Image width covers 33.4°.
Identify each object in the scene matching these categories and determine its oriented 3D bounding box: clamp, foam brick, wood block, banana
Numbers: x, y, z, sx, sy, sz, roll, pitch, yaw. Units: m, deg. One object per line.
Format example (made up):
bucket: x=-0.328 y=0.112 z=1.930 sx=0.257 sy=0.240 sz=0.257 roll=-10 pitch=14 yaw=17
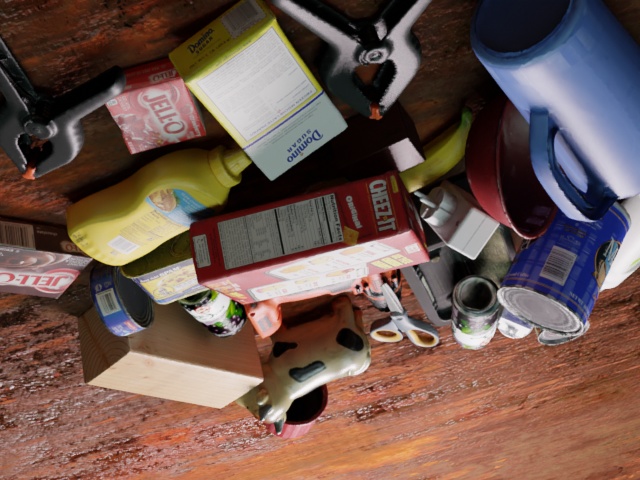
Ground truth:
clamp: x=0.052 y=-0.180 z=0.930 sx=0.164 sy=0.036 sz=0.210 roll=-16 pitch=151 yaw=3
foam brick: x=0.056 y=-0.093 z=1.056 sx=0.078 sy=0.053 sz=0.051 roll=-23 pitch=148 yaw=16
clamp: x=-0.228 y=-0.108 z=0.915 sx=0.120 sy=0.039 sz=0.172 roll=16 pitch=148 yaw=-2
wood block: x=-0.179 y=0.134 z=1.292 sx=0.205 sy=0.091 sz=0.090 roll=19 pitch=136 yaw=-43
banana: x=0.084 y=-0.076 z=1.116 sx=0.198 sy=0.037 sz=0.069 roll=-29 pitch=129 yaw=20

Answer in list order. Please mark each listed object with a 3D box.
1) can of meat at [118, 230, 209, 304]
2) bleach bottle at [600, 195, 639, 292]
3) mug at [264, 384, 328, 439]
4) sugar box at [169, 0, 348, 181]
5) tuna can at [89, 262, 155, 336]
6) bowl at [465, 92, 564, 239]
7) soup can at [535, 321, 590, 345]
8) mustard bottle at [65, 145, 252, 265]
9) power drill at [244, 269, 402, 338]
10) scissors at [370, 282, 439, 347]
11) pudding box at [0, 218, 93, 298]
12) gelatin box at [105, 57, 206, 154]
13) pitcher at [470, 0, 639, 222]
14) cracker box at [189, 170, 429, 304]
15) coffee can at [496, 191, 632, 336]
can of meat: x=-0.155 y=0.022 z=1.153 sx=0.102 sy=0.057 sz=0.084 roll=-19 pitch=150 yaw=7
bleach bottle: x=0.382 y=-0.005 z=1.307 sx=0.102 sy=0.068 sz=0.251 roll=-29 pitch=158 yaw=-27
mug: x=-0.051 y=0.227 z=1.509 sx=0.117 sy=0.093 sz=0.082 roll=21 pitch=150 yaw=1
sugar box: x=-0.050 y=-0.131 z=0.945 sx=0.093 sy=0.048 sz=0.176 roll=-35 pitch=149 yaw=4
tuna can: x=-0.216 y=0.061 z=1.163 sx=0.034 sy=0.086 sz=0.086 roll=-20 pitch=149 yaw=13
bowl: x=0.190 y=-0.082 z=1.067 sx=0.055 sy=0.162 sz=0.161 roll=3 pitch=162 yaw=35
soup can: x=0.299 y=0.076 z=1.380 sx=0.068 sy=0.102 sz=0.068 roll=-10 pitch=149 yaw=-7
mustard bottle: x=-0.149 y=-0.041 z=1.051 sx=0.192 sy=0.058 sz=0.096 roll=-26 pitch=147 yaw=20
power drill: x=0.006 y=0.060 z=1.283 sx=0.187 sy=0.057 sz=0.184 roll=-18 pitch=152 yaw=3
scissors: x=0.081 y=0.093 z=1.309 sx=0.096 sy=0.016 sz=0.201 roll=-6 pitch=153 yaw=29
pudding box: x=-0.305 y=0.020 z=1.106 sx=0.113 sy=0.039 sz=0.090 roll=12 pitch=142 yaw=-35
gelatin box: x=-0.148 y=-0.119 z=0.953 sx=0.073 sy=0.030 sz=0.089 roll=-14 pitch=149 yaw=0
pitcher: x=0.234 y=-0.135 z=0.973 sx=0.145 sy=0.149 sz=0.242 roll=-34 pitch=139 yaw=19
cracker box: x=-0.007 y=0.001 z=1.083 sx=0.214 sy=0.072 sz=0.164 roll=-14 pitch=167 yaw=9
coffee can: x=0.273 y=0.021 z=1.191 sx=0.103 sy=0.140 sz=0.103 roll=26 pitch=162 yaw=9
